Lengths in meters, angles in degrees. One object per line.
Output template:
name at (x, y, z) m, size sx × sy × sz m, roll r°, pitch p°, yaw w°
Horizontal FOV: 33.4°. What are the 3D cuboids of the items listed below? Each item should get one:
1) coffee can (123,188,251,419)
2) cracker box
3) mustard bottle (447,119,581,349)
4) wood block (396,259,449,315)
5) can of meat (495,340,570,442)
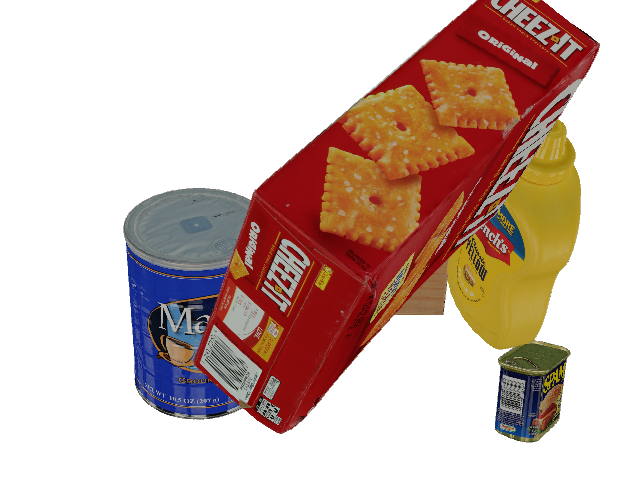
coffee can at (-0.091, 0.046, 0.794) m, size 0.103 × 0.140 × 0.103 m, roll 2°, pitch 32°, yaw -1°
cracker box at (0.039, -0.016, 0.554) m, size 0.213 × 0.072 × 0.164 m, roll -42°, pitch -13°, yaw -34°
mustard bottle at (0.137, -0.012, 0.739) m, size 0.058 × 0.096 × 0.192 m, roll -11°, pitch -36°, yaw -14°
wood block at (0.018, 0.018, 1.071) m, size 0.206 × 0.091 × 0.090 m, roll 2°, pitch 18°, yaw -8°
can of meat at (0.233, 0.166, 1.178) m, size 0.058 × 0.084 × 0.101 m, roll 12°, pitch 16°, yaw 30°
